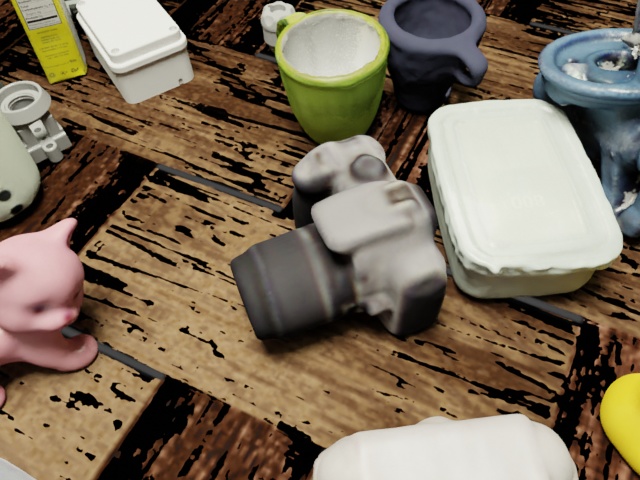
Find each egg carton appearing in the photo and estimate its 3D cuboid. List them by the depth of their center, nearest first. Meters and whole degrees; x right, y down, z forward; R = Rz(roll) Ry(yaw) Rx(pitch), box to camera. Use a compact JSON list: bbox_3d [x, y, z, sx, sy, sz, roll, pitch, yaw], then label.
[{"bbox_3d":[0.072,0.153,0.314,0.150,0.069,0.107,-7,55,-2],"label":"egg carton"}]

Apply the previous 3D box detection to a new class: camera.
[{"bbox_3d":[0.004,0.001,0.403,0.137,0.101,0.143,-19,56,-11],"label":"camera"}]

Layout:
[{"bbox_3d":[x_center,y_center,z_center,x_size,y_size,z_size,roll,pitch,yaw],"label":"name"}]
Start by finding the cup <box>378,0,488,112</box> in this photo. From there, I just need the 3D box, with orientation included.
[{"bbox_3d":[0.104,-0.156,0.513,0.092,0.095,0.117,-26,58,-15],"label":"cup"}]

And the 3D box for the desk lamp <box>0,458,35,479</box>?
[{"bbox_3d":[-0.214,0.121,0.260,0.202,0.214,0.118,21,58,16],"label":"desk lamp"}]

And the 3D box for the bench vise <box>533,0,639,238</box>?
[{"bbox_3d":[0.251,-0.122,0.407,0.122,0.220,0.207,-30,59,-17],"label":"bench vise"}]

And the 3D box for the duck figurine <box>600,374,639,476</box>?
[{"bbox_3d":[0.228,0.106,0.330,0.104,0.086,0.078,30,62,21],"label":"duck figurine"}]

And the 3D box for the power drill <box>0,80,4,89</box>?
[{"bbox_3d":[-0.355,-0.168,0.471,0.075,0.208,0.230,11,56,10],"label":"power drill"}]

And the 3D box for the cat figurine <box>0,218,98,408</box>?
[{"bbox_3d":[-0.203,0.045,0.371,0.128,0.118,0.067,-29,58,-16],"label":"cat figurine"}]
